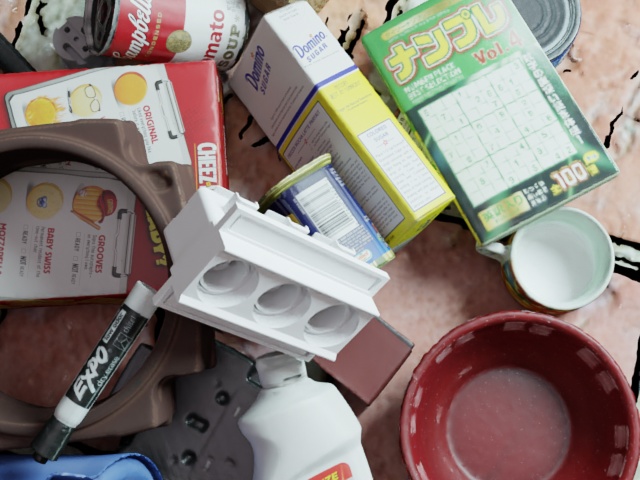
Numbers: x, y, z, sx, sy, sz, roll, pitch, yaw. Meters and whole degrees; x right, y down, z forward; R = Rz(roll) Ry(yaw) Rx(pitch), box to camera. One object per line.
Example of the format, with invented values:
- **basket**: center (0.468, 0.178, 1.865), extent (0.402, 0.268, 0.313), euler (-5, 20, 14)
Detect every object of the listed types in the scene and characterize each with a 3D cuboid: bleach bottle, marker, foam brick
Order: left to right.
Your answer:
- **marker**: center (-0.132, 0.079, 0.627), extent (0.020, 0.020, 0.121), euler (33, 90, 7)
- **bleach bottle**: center (-0.008, 0.196, 0.689), extent (0.102, 0.068, 0.251), euler (-13, 92, -7)
- **foam brick**: center (0.029, 0.079, 0.739), extent (0.053, 0.078, 0.051), euler (38, 85, 9)

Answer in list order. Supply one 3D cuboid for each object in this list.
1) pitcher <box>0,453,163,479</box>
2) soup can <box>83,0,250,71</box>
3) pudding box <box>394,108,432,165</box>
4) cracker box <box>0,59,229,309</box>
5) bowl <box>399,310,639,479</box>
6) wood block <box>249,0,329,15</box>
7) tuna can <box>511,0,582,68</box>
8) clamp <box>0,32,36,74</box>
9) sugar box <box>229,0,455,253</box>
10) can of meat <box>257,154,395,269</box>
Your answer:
- **pitcher**: center (-0.225, 0.207, 0.694), extent (0.243, 0.144, 0.149), euler (-1, 90, 18)
- **soup can**: center (-0.110, -0.160, 0.765), extent (0.102, 0.069, 0.068), euler (3, 80, -30)
- **pudding box**: center (0.110, -0.078, 0.779), extent (0.113, 0.039, 0.090), euler (24, 83, 8)
- **cracker box**: center (-0.173, -0.036, 0.767), extent (0.213, 0.072, 0.164), euler (-4, 84, 1)
- **bowl**: center (0.134, 0.131, 0.737), extent (0.162, 0.055, 0.162), euler (0, 81, 2)
- **wood block**: center (-0.071, -0.257, 0.788), extent (0.206, 0.090, 0.091), euler (39, 86, 7)
- **tuna can**: center (0.149, -0.164, 0.792), extent (0.086, 0.034, 0.086), euler (0, 81, 2)
- **clamp**: center (-0.264, -0.195, 0.812), extent (0.171, 0.039, 0.120), euler (22, 81, 6)
- **sugar box**: center (0.012, -0.073, 0.753), extent (0.048, 0.093, 0.176), euler (-29, 80, -30)
- **can of meat**: center (-0.005, 0.001, 0.738), extent (0.057, 0.102, 0.084), euler (-33, 86, -29)
